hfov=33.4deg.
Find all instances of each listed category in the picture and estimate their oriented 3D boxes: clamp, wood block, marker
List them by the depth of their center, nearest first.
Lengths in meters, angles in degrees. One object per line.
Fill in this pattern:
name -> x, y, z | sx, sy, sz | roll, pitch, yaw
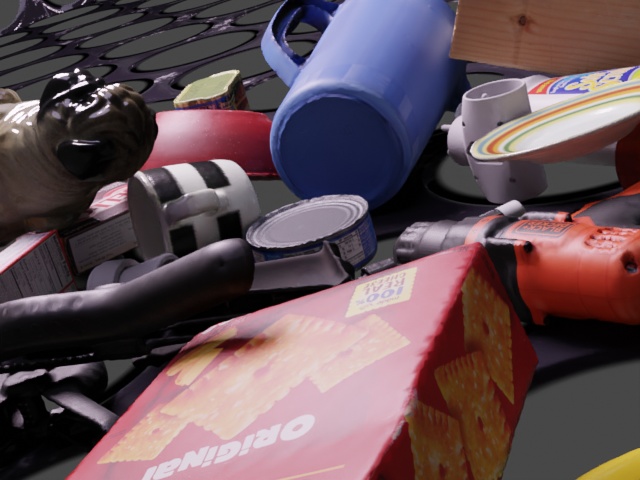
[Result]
clamp -> -0.094, 0.043, 0.559 | 0.210, 0.036, 0.164 | -13, -15, 21
clamp -> -0.169, 0.096, 0.589 | 0.120, 0.039, 0.171 | -9, 13, -12
marker -> 0.077, 0.005, 0.672 | 0.121, 0.020, 0.020 | -23, 21, -19
wood block -> 0.216, -0.181, 0.849 | 0.206, 0.091, 0.090 | 11, 24, 9

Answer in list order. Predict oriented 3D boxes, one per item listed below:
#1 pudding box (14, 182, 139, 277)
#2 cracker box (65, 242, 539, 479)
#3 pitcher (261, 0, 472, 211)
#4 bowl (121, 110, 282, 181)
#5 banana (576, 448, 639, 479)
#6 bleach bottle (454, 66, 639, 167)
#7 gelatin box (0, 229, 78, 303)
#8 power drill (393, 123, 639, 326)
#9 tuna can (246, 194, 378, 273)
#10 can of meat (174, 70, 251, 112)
pudding box -> -0.183, -0.012, 0.884 | 0.113, 0.039, 0.090 | -31, 25, -36
cracker box -> -0.021, 0.093, 0.400 | 0.164, 0.072, 0.213 | -20, 16, 29
pitcher -> 0.032, -0.123, 0.874 | 0.149, 0.145, 0.242 | -8, 24, 20
bowl -> -0.090, -0.076, 0.877 | 0.162, 0.055, 0.162 | 0, 2, 0
banana -> 0.084, 0.122, 0.345 | 0.070, 0.037, 0.197 | 15, 33, 23
bleach bottle -> 0.194, -0.089, 0.771 | 0.102, 0.068, 0.251 | -31, 22, -35
gelatin box -> -0.193, 0.044, 0.696 | 0.030, 0.073, 0.089 | -7, 22, 23
power drill -> 0.156, -0.014, 0.612 | 0.187, 0.057, 0.185 | -31, 23, -31
tuna can -> -0.005, 0.001, 0.724 | 0.086, 0.034, 0.086 | -14, 20, 5
can of meat -> -0.094, -0.105, 0.995 | 0.057, 0.084, 0.102 | -12, 20, 11
